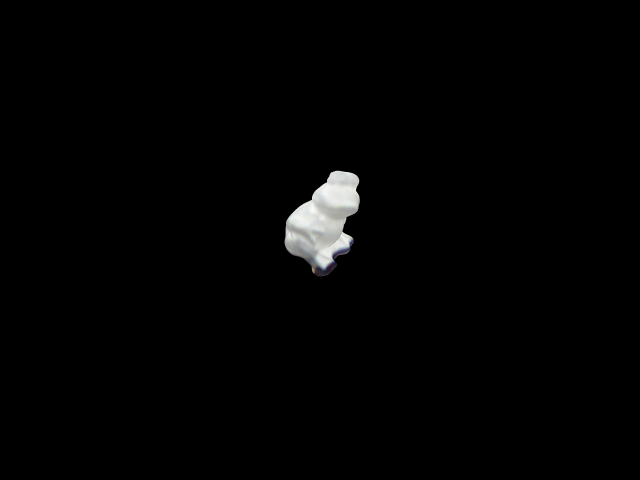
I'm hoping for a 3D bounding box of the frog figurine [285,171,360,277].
[{"bbox_3d":[0.003,-0.043,0.850,0.139,0.156,0.124,-25,40,-34],"label":"frog figurine"}]
